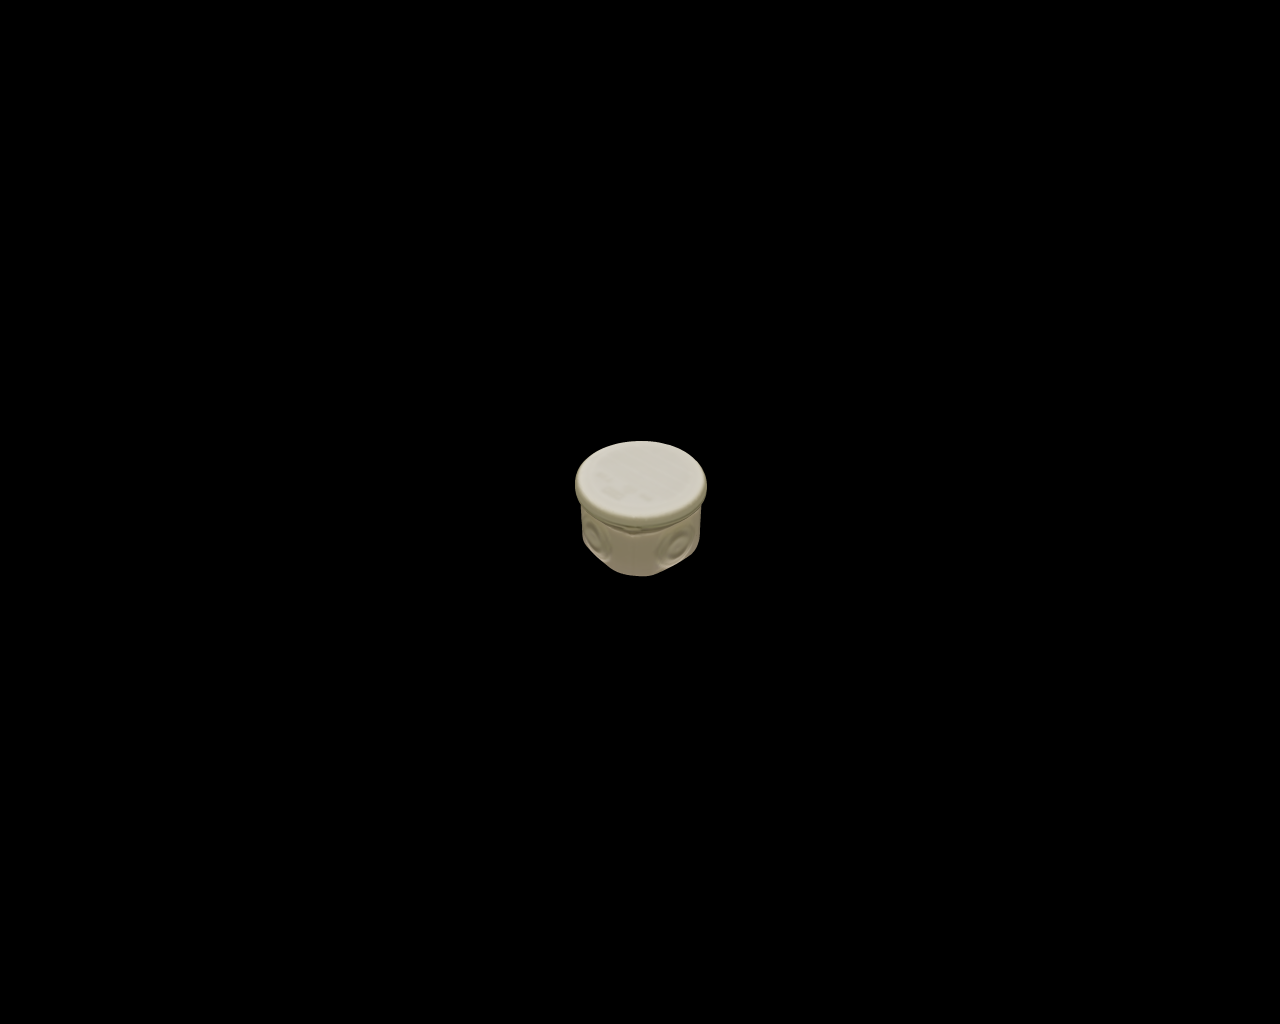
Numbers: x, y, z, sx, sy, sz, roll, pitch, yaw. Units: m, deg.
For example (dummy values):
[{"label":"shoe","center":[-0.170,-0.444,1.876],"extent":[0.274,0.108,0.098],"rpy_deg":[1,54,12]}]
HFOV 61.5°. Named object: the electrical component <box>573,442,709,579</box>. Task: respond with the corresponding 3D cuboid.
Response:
[{"label":"electrical component","center":[0.001,-0.003,0.650],"extent":[0.080,0.050,0.080],"rpy_deg":[0,39,0]}]
